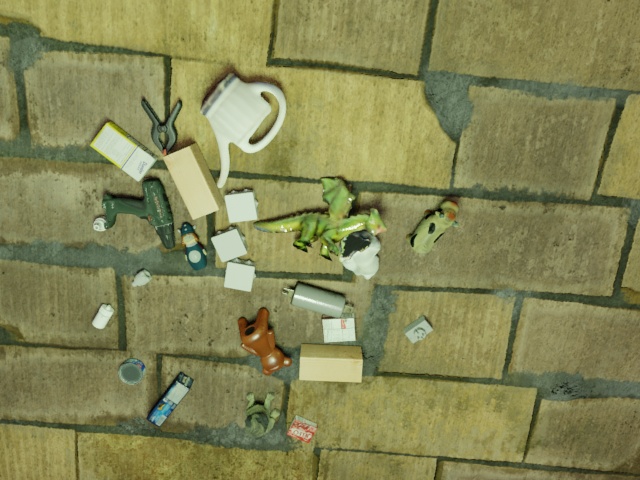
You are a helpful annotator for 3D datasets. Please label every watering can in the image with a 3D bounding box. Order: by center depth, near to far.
[{"bbox_3d":[-0.257,-0.334,1.508,0.223,0.105,0.345,41,103,-10],"label":"watering can"}]

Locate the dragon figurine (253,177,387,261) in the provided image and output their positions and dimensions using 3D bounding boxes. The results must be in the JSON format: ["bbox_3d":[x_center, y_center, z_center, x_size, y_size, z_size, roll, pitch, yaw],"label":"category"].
[{"bbox_3d":[0.005,-0.079,1.576,0.412,0.120,0.245,21,79,20],"label":"dragon figurine"}]

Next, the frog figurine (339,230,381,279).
[{"bbox_3d":[0.136,0.046,1.631,0.137,0.125,0.157,-44,138,5],"label":"frog figurine"}]
